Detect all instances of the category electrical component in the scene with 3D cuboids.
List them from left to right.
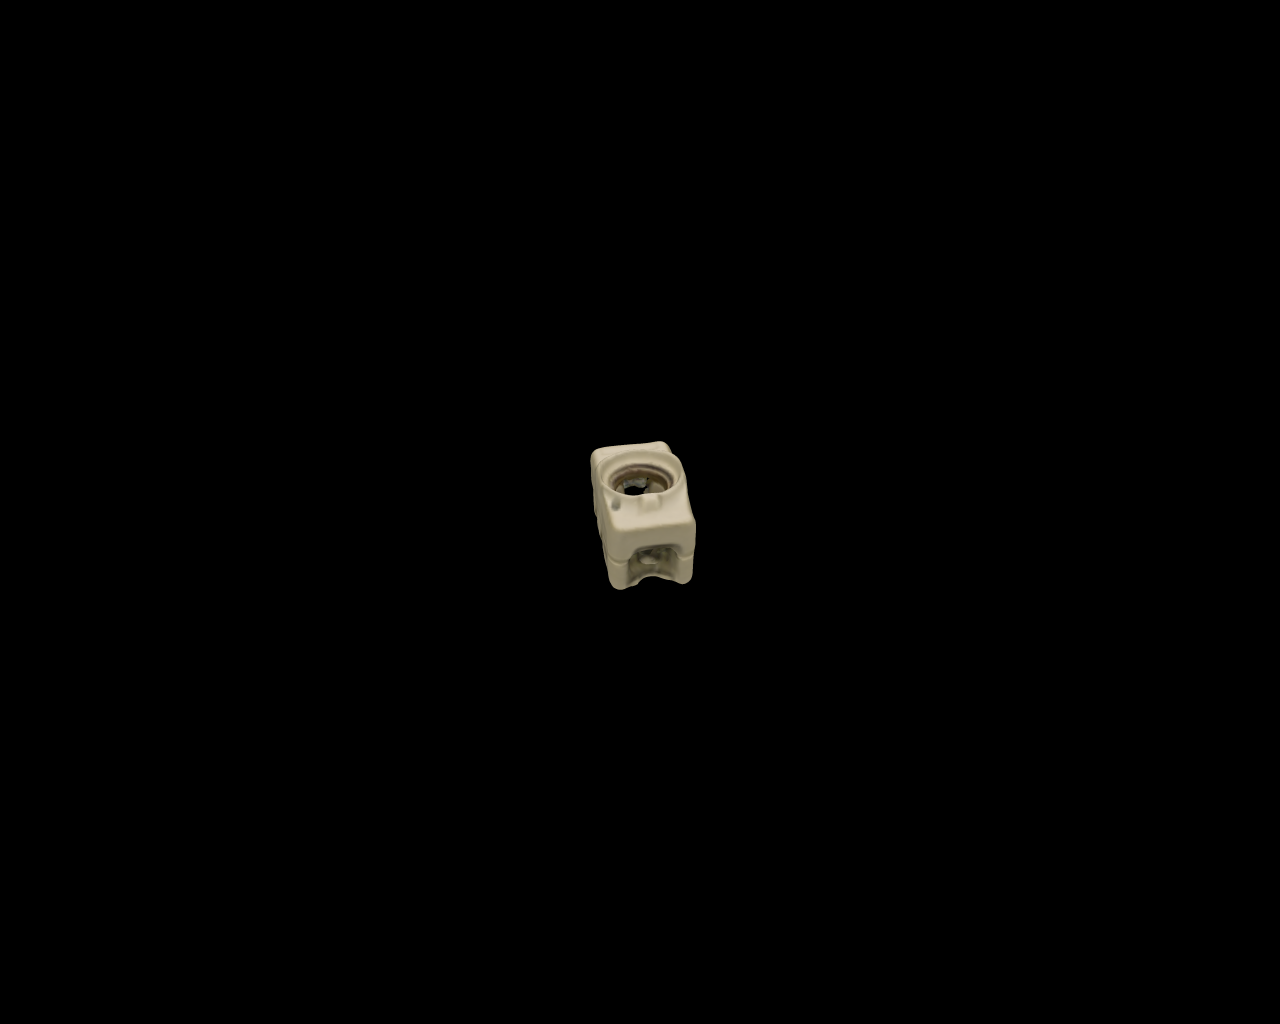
[{"bbox_3d":[0.001,-0.003,0.650,0.050,0.055,0.090,-6,37,-7],"label":"electrical component"}]
